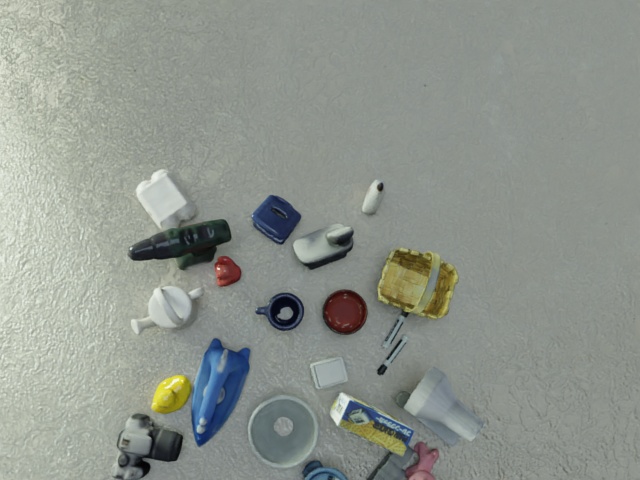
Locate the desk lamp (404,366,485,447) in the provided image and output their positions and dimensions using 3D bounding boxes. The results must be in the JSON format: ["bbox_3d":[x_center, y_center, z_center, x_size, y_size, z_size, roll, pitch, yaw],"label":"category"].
[{"bbox_3d":[0.289,0.394,1.337,0.203,0.213,0.118,38,80,3],"label":"desk lamp"}]

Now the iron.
[{"bbox_3d":[-0.248,0.367,1.339,0.118,0.141,0.258,17,79,-1],"label":"iron"}]

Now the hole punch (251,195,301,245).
[{"bbox_3d":[-0.111,-0.058,1.449,0.108,0.091,0.101,34,79,2],"label":"hole punch"}]

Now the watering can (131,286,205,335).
[{"bbox_3d":[-0.353,0.164,1.340,0.101,0.194,0.173,37,80,3],"label":"watering can"}]

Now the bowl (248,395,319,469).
[{"bbox_3d":[-0.086,0.454,1.370,0.167,0.074,0.167,1,80,-4],"label":"bowl"}]

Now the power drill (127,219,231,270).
[{"bbox_3d":[-0.321,0.016,1.361,0.230,0.208,0.075,-19,82,-7],"label":"power drill"}]

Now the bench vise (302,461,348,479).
[{"bbox_3d":[0.043,0.601,1.280,0.207,0.219,0.121,39,80,3],"label":"bench vise"}]

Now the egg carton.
[{"bbox_3d":[-0.390,-0.098,1.446,0.107,0.069,0.150,-38,85,-9],"label":"egg carton"}]

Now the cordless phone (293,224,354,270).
[{"bbox_3d":[0.013,0.005,1.399,0.147,0.185,0.094,-25,82,-8],"label":"cordless phone"}]

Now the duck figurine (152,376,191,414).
[{"bbox_3d":[-0.356,0.370,1.359,0.104,0.086,0.077,-43,85,-10],"label":"duck figurine"}]

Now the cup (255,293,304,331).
[{"bbox_3d":[-0.099,0.178,1.407,0.118,0.095,0.092,1,80,-4],"label":"cup"}]

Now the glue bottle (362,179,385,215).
[{"bbox_3d":[0.141,-0.117,1.436,0.037,0.173,0.078,15,79,-1],"label":"glue bottle"}]

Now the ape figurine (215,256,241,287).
[{"bbox_3d":[-0.234,0.078,1.416,0.076,0.092,0.078,21,79,0],"label":"ape figurine"}]

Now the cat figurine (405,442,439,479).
[{"bbox_3d":[0.249,0.556,1.355,0.067,0.117,0.128,22,79,0],"label":"cat figurine"}]

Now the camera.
[{"bbox_3d":[-0.397,0.489,1.327,0.137,0.100,0.143,12,79,-2],"label":"camera"}]
